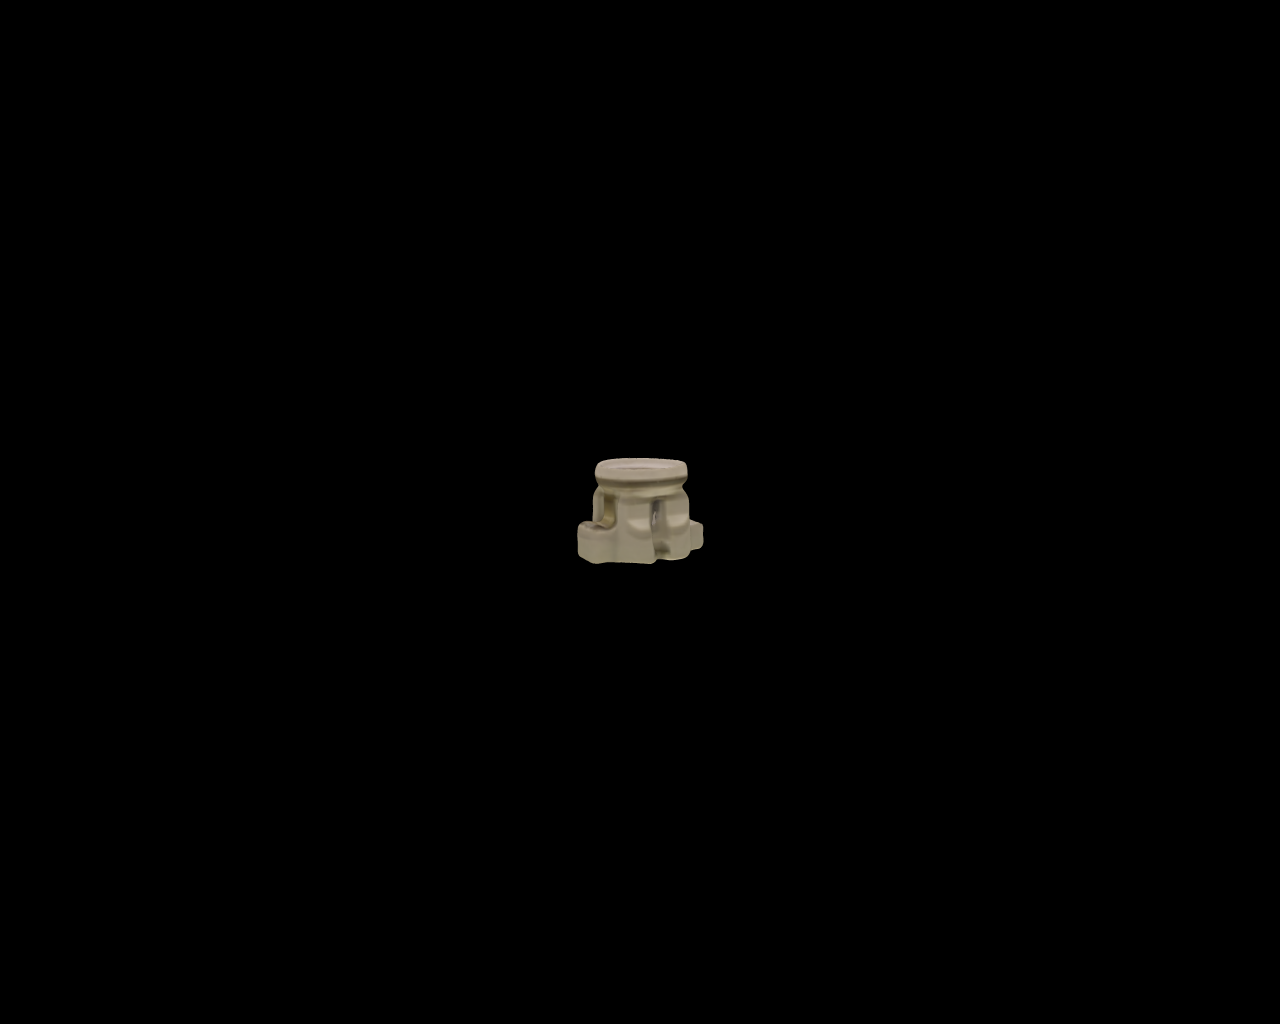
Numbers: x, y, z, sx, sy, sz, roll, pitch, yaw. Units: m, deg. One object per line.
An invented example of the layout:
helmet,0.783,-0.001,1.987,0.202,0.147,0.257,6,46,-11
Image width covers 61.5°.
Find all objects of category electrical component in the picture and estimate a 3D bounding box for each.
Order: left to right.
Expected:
electrical component,0.001,-0.003,0.650,0.078,0.057,0.058,-5,12,-28
